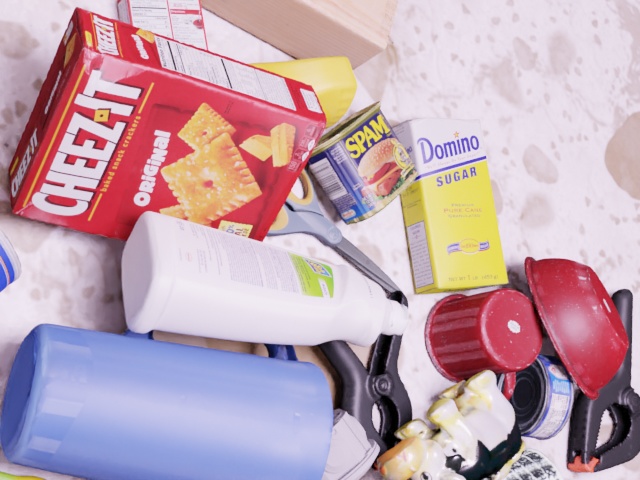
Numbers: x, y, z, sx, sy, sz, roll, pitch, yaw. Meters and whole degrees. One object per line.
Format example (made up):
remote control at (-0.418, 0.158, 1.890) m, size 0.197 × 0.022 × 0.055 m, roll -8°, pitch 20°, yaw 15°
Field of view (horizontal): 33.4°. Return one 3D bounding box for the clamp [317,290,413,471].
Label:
clamp at (0.040, 0.132, 0.997) m, size 0.120 × 0.039 × 0.171 m, roll 1°, pitch 78°, yaw -31°

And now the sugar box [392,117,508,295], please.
sugar box at (0.132, -0.036, 1.089) m, size 0.093 × 0.048 × 0.176 m, roll -3°, pitch 81°, yaw -31°

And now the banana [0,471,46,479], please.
banana at (-0.184, 0.254, 0.806) m, size 0.069 × 0.037 × 0.198 m, roll -15°, pitch 61°, yaw -42°

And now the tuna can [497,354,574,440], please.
tuna can at (0.213, 0.156, 1.069) m, size 0.033 × 0.086 × 0.086 m, roll 13°, pitch 72°, yaw -26°

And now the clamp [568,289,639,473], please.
clamp at (0.327, 0.166, 1.164) m, size 0.209 × 0.036 × 0.164 m, roll -39°, pitch 99°, yaw -31°

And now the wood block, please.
wood block at (-0.035, -0.248, 1.011) m, size 0.205 × 0.091 × 0.090 m, roll 25°, pitch 66°, yaw -24°

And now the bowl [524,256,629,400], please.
bowl at (0.269, 0.079, 1.088) m, size 0.162 × 0.055 × 0.162 m, roll 50°, pitch 23°, yaw -31°

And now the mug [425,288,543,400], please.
mug at (0.166, 0.105, 1.055) m, size 0.093 × 0.082 × 0.117 m, roll 1°, pitch 78°, yaw -31°

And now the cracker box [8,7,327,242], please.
cracker box at (-0.124, -0.074, 0.872) m, size 0.213 × 0.164 × 0.072 m, roll 14°, pitch 33°, yaw -29°

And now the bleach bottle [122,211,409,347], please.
bleach bottle at (-0.035, 0.049, 0.887) m, size 0.250 × 0.068 × 0.102 m, roll 14°, pitch 36°, yaw -26°

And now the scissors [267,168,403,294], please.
scissors at (-0.007, 0.001, 1.014) m, size 0.096 × 0.016 × 0.201 m, roll -41°, pitch 100°, yaw -29°

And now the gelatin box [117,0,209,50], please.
gelatin box at (-0.141, -0.180, 0.968) m, size 0.073 × 0.030 × 0.089 m, roll -5°, pitch 81°, yaw -31°

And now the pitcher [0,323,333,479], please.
pitcher at (-0.121, 0.132, 0.856) m, size 0.242 × 0.149 × 0.145 m, roll 15°, pitch 103°, yaw -24°

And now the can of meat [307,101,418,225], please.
can of meat at (0.040, -0.073, 1.028) m, size 0.101 × 0.058 × 0.084 m, roll -41°, pitch 103°, yaw -44°

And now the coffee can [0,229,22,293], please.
coffee can at (-0.304, 0.035, 0.775) m, size 0.103 × 0.103 × 0.140 m, roll 50°, pitch 59°, yaw -12°

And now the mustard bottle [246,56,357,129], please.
mustard bottle at (-0.067, -0.124, 0.959) m, size 0.191 × 0.096 × 0.058 m, roll -10°, pitch 76°, yaw -32°
